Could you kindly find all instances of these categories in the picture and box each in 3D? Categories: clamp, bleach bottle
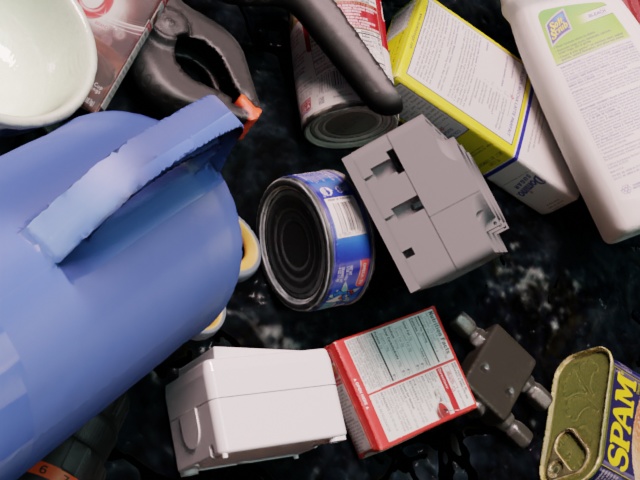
[{"bbox_3d":[-0.016,-0.174,0.692,0.210,0.036,0.164,14,69,-5],"label":"clamp"},{"bbox_3d":[0.207,-0.129,0.790,0.102,0.068,0.251,-21,81,-3],"label":"bleach bottle"},{"bbox_3d":[-0.101,-0.139,0.688,0.171,0.039,0.120,39,59,-9],"label":"clamp"}]

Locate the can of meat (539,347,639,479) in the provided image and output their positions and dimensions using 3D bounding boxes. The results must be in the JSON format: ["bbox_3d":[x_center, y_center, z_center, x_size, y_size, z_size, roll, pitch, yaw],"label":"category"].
[{"bbox_3d":[0.208,0.140,0.746,0.083,0.058,0.102,30,57,-21],"label":"can of meat"}]

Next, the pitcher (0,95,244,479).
[{"bbox_3d":[-0.125,0.020,0.462,0.242,0.145,0.149,-48,140,-68],"label":"pitcher"}]

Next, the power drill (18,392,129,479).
[{"bbox_3d":[-0.079,0.145,0.506,0.188,0.057,0.184,6,49,19],"label":"power drill"}]

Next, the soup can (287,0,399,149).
[{"bbox_3d":[0.015,-0.122,0.734,0.068,0.069,0.102,5,68,-31],"label":"soup can"}]

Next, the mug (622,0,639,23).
[{"bbox_3d":[0.229,-0.147,0.875,0.117,0.093,0.081,-12,66,3],"label":"mug"}]

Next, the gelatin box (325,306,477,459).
[{"bbox_3d":[0.050,0.090,0.685,0.089,0.030,0.073,-16,77,-36],"label":"gelatin box"}]

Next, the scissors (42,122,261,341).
[{"bbox_3d":[-0.107,-0.034,0.651,0.096,0.016,0.202,-29,86,-39],"label":"scissors"}]

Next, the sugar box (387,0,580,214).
[{"bbox_3d":[0.125,-0.101,0.808,0.176,0.048,0.093,33,56,-21],"label":"sugar box"}]

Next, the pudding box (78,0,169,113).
[{"bbox_3d":[-0.155,-0.137,0.620,0.113,0.039,0.090,30,88,-9],"label":"pudding box"}]

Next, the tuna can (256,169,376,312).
[{"bbox_3d":[-0.004,0.001,0.656,0.033,0.086,0.086,-10,75,-33],"label":"tuna can"}]
